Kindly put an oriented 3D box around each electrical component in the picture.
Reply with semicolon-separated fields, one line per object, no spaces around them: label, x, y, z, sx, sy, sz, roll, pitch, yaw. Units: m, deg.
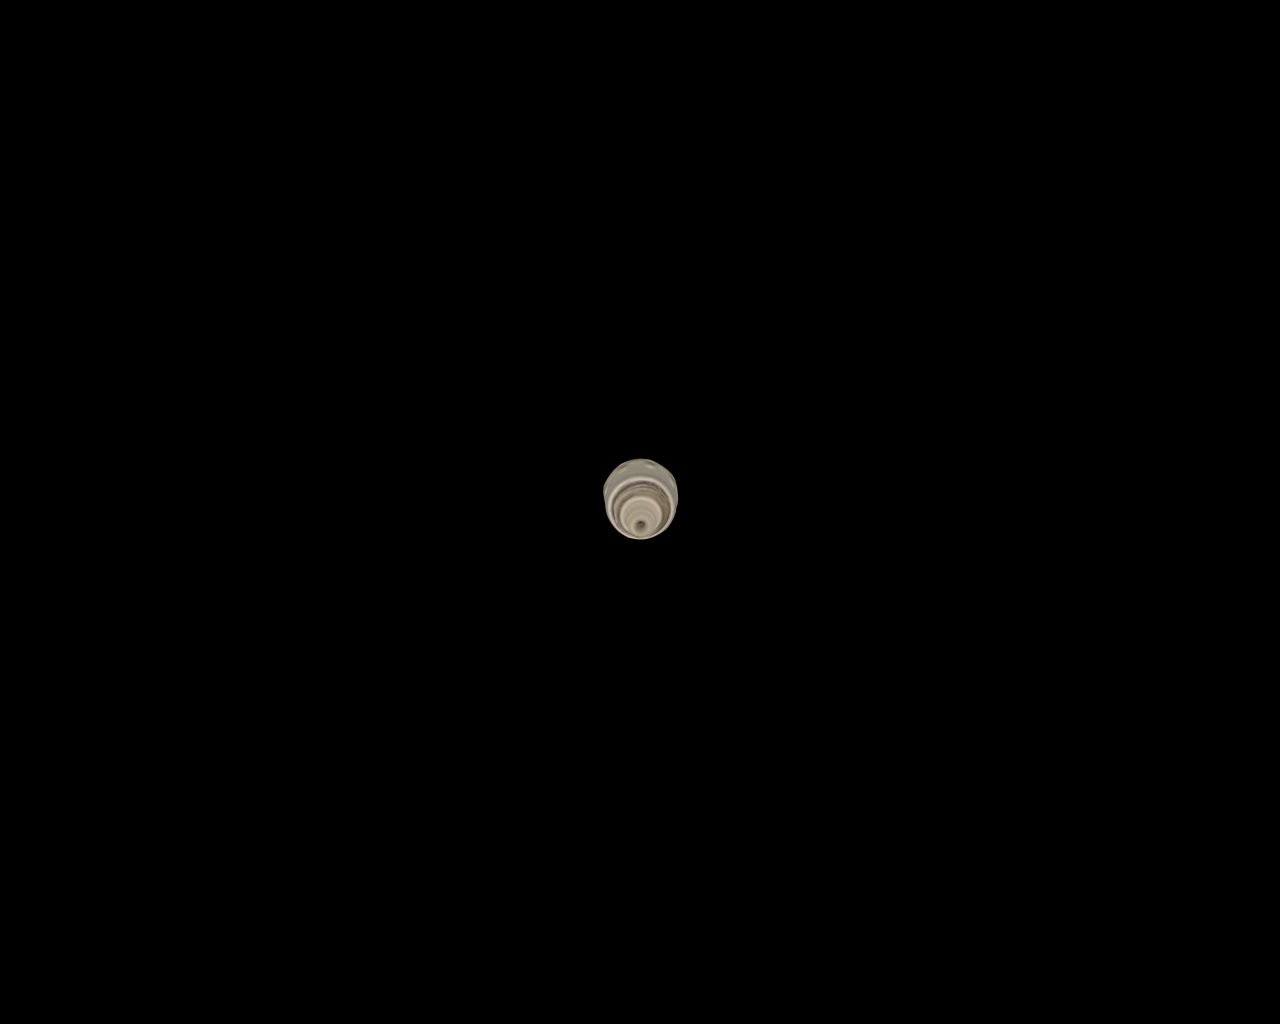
electrical component;0.001;-0.003;0.650;0.048;0.048;0.062;0;21;0
